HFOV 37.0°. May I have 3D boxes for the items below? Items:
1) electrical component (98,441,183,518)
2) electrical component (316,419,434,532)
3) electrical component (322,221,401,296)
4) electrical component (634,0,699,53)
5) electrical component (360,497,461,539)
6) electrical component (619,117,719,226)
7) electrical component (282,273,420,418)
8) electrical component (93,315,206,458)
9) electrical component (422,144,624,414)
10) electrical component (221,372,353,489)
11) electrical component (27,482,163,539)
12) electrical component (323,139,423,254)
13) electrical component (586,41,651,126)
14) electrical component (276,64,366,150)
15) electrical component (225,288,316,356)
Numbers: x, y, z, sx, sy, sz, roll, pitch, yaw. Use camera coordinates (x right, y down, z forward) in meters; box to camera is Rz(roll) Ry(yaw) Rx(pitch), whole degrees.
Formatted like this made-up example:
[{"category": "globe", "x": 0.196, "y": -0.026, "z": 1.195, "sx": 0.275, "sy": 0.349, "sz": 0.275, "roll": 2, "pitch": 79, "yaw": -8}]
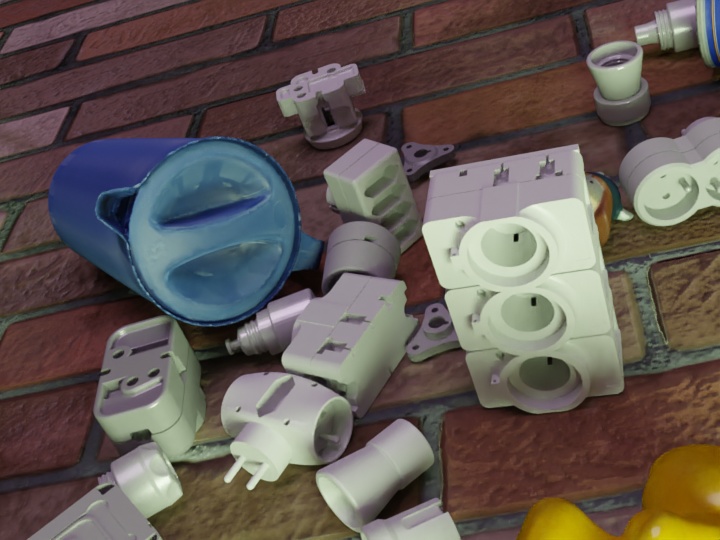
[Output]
[{"category": "electrical component", "x": -0.150, "y": 0.142, "z": 0.693, "sx": 0.062, "sy": 0.043, "sz": 0.043, "roll": -29, "pitch": 37, "yaw": -8}, {"category": "electrical component", "x": 0.012, "y": 0.119, "z": 0.643, "sx": 0.065, "sy": 0.044, "sz": 0.044, "roll": -35, "pitch": 38, "yaw": -25}, {"category": "electrical component", "x": 0.000, "y": 0.000, "z": 0.791, "sx": 0.055, "sy": 0.055, "sz": 0.047, "roll": -8, "pitch": 42, "yaw": 19}, {"category": "electrical component", "x": 0.269, "y": -0.209, "z": 0.928, "sx": 0.062, "sy": 0.043, "sz": 0.043, "roll": -11, "pitch": 37, "yaw": 16}, {"category": "electrical component", "x": 0.029, "y": 0.151, "z": 0.595, "sx": 0.046, "sy": 0.040, "sz": 0.040, "roll": -23, "pitch": 36, "yaw": -12}, {"category": "electrical component", "x": 0.253, "y": -0.085, "z": 0.770, "sx": 0.138, "sy": 0.052, "sz": 0.073, "roll": -18, "pitch": 36, "yaw": 6}, {"category": "electrical component", "x": -0.008, "y": 0.049, "z": 0.734, "sx": 0.056, "sy": 0.050, "sz": 0.089, "roll": 8, "pitch": 46, "yaw": 34}, {"category": "electrical component", "x": -0.144, "y": 0.086, "z": 0.749, "sx": 0.054, "sy": 0.059, "sz": 0.095, "roll": -16, "pitch": 36, "yaw": 8}, {"category": "electrical component", "x": 0.101, "y": 0.011, "z": 0.642, "sx": 0.089, "sy": 0.150, "sz": 0.061, "roll": -9, "pitch": 37, "yaw": 17}, {"category": "electrical component", "x": -0.057, "y": 0.108, "z": 0.690, "sx": 0.077, "sy": 0.043, "sz": 0.079, "roll": 9, "pitch": 46, "yaw": 35}, {"category": "electrical component", "x": -0.163, "y": 0.191, "z": 0.627, "sx": 0.113, "sy": 0.057, "sz": 0.078, "roll": -37, "pitch": 39, "yaw": -20}, {"category": "electrical component", "x": 0.000, "y": -0.057, "z": 0.838, "sx": 0.047, "sy": 0.083, "sz": 0.076, "roll": -41, "pitch": 40, "yaw": -24}, {"category": "electrical component", "x": 0.211, "y": -0.151, "z": 0.874, "sx": 0.045, "sy": 0.055, "sz": 0.045, "roll": -14, "pitch": 37, "yaw": 11}, {"category": "electrical component", "x": -0.031, "y": -0.149, "z": 0.993, "sx": 0.078, "sy": 0.057, "sz": 0.058, "roll": -18, "pitch": 36, "yaw": 5}, {"category": "electrical component", "x": -0.059, "y": 0.042, "z": 0.777, "sx": 0.078, "sy": 0.040, "sz": 0.040, "roll": -20, "pitch": 36, "yaw": 2}]
